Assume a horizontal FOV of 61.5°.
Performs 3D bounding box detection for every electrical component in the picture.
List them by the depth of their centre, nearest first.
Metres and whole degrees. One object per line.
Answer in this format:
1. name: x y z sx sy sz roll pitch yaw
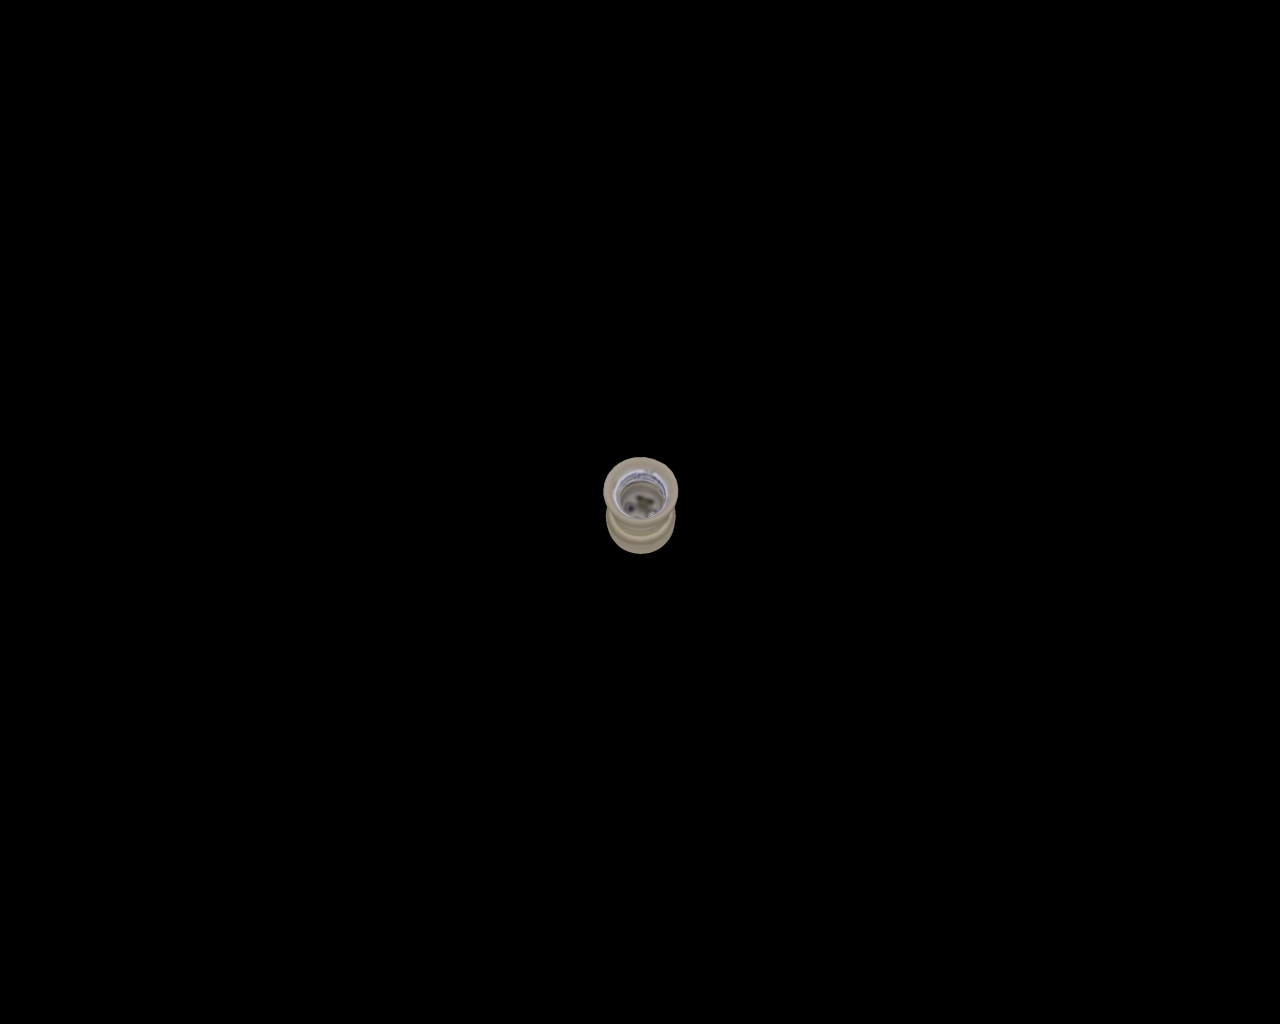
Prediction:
1. electrical component: 0.001 -0.003 0.650 0.045 0.045 0.055 0 -24 0
